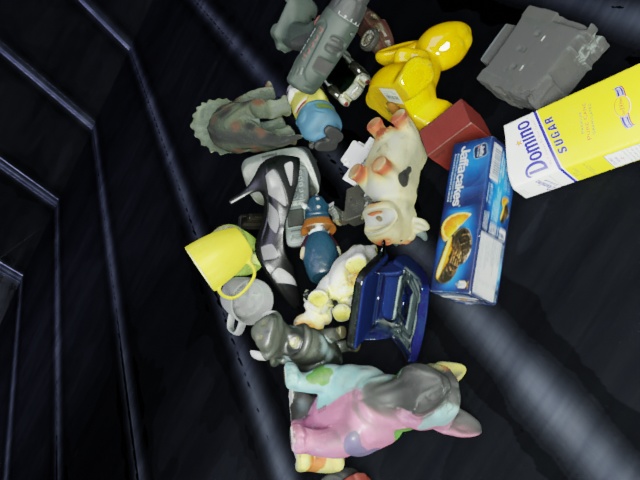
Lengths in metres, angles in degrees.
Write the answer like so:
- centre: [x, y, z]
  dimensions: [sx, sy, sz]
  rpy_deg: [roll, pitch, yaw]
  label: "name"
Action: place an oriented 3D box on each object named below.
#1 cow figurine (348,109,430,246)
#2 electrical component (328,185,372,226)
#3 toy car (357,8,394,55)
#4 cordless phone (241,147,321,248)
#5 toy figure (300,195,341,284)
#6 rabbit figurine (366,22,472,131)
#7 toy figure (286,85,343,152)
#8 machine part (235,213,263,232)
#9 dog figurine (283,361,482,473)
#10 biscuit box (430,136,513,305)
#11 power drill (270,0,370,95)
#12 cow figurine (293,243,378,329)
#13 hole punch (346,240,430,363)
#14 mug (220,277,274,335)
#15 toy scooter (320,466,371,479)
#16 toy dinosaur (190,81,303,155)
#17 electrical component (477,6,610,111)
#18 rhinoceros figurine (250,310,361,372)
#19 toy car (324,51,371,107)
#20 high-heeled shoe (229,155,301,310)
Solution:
- centre: [0.106, -0.076, 0.769]
  dimensions: [0.085, 0.127, 0.195]
  rpy_deg: [-16, 45, 45]
  label: "cow figurine"
- centre: [0.062, -0.057, 0.855]
  dimensions: [0.102, 0.045, 0.078]
  rpy_deg: [-12, 64, 47]
  label: "electrical component"
- centre: [0.095, -0.368, 0.948]
  dimensions: [0.053, 0.089, 0.202]
  rpy_deg: [-50, 38, 25]
  label: "toy car"
- centre: [-0.070, -0.070, 0.984]
  dimensions: [0.147, 0.088, 0.184]
  rpy_deg: [-8, 74, 26]
  label: "cordless phone"
- centre: [-0.003, -0.004, 0.890]
  dimensions: [0.058, 0.064, 0.154]
  rpy_deg: [-39, 45, 41]
  label: "toy figure"
- centre: [0.158, -0.256, 0.818]
  dimensions: [0.173, 0.121, 0.162]
  rpy_deg: [-52, 28, -4]
  label: "rabbit figurine"
- centre: [-0.009, -0.234, 1.012]
  dimensions: [0.082, 0.089, 0.180]
  rpy_deg: [-33, 54, 8]
  label: "toy figure"
- centre: [-0.140, -0.029, 1.069]
  dimensions: [0.139, 0.084, 0.039]
  rpy_deg: [-22, 81, 53]
  label: "machine part"
- centre: [0.070, 0.204, 0.636]
  dimensions: [0.191, 0.219, 0.108]
  rpy_deg: [87, 178, -53]
  label: "dog figurine"
- centre: [0.192, -0.024, 0.667]
  dimensions: [0.063, 0.059, 0.202]
  rpy_deg: [-4, 68, 49]
  label: "biscuit box"
- centre: [0.000, -0.383, 0.954]
  dimensions: [0.207, 0.086, 0.232]
  rpy_deg: [47, 115, 45]
  label: "power drill"
- centre: [0.024, 0.074, 0.806]
  dimensions: [0.167, 0.068, 0.098]
  rpy_deg: [-45, 12, 22]
  label: "cow figurine"
- centre: [0.096, 0.082, 0.685]
  dimensions: [0.092, 0.116, 0.142]
  rpy_deg: [9, 109, 18]
  label: "hole punch"
- centre: [-0.145, 0.117, 0.992]
  dimensions: [0.107, 0.081, 0.109]
  rpy_deg: [14, 91, 62]
  label: "mug"
- centre: [0.027, 0.376, 0.638]
  dimensions: [0.135, 0.075, 0.183]
  rpy_deg: [39, 105, 54]
  label: "toy scooter"
- centre: [-0.154, -0.219, 1.044]
  dimensions: [0.192, 0.131, 0.405]
  rpy_deg: [-21, 19, -4]
  label: "toy dinosaur"
- centre: [0.272, -0.229, 0.688]
  dimensions: [0.115, 0.058, 0.134]
  rpy_deg: [-55, 39, 11]
  label: "electrical component"
- centre: [-0.019, 0.146, 0.732]
  dimensions: [0.112, 0.190, 0.073]
  rpy_deg: [5, 70, 32]
  label: "rhinoceros figurine"
- centre: [0.037, -0.320, 1.022]
  dimensions: [0.073, 0.056, 0.202]
  rpy_deg: [-44, 43, 17]
  label: "toy car"
- centre: [-0.051, -0.018, 0.919]
  dimensions: [0.145, 0.248, 0.086]
  rpy_deg: [-29, 4, -8]
  label: "high-heeled shoe"
